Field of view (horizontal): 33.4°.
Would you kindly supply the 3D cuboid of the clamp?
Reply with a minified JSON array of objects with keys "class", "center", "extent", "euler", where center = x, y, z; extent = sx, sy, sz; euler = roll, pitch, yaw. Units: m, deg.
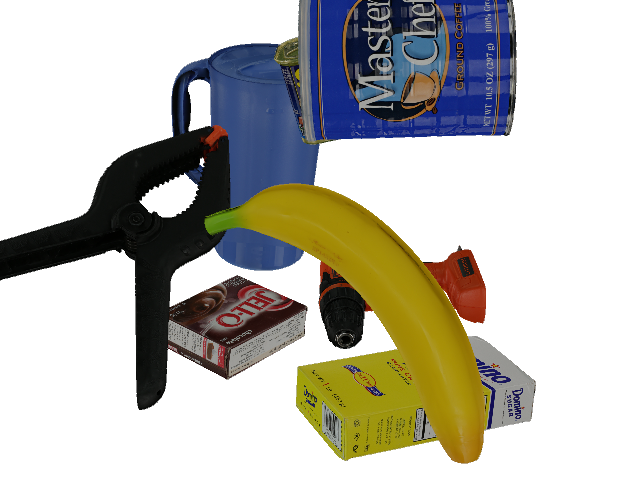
[{"class":"clamp","center":[-0.118,0.004,0.712],"extent":[0.165,0.209,0.036],"euler":[36,-30,15]}]

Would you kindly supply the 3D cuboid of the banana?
[{"class":"banana","center":[0.029,0.031,0.578],"extent":[0.198,0.070,0.037],"euler":[43,24,7]}]

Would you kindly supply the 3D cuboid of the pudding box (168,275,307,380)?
[{"class":"pudding box","center":[-0.081,0.079,0.994],"extent":[0.090,0.039,0.113],"euler":[21,32,33]}]

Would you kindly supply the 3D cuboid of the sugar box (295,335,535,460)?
[{"class":"sugar box","center":[0.078,0.126,0.880],"extent":[0.176,0.048,0.093],"euler":[-10,25,-23]}]

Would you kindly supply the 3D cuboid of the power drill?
[{"class":"power drill","center":[0.091,0.062,1.222],"extent":[0.187,0.057,0.184],"euler":[-2,28,-1]}]

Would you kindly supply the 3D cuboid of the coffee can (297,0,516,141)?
[{"class":"coffee can","center":[0.058,-0.121,0.735],"extent":[0.140,0.103,0.103],"euler":[-1,0,3]}]

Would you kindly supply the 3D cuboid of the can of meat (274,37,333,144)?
[{"class":"can of meat","center":[0.019,-0.139,0.943],"extent":[0.102,0.084,0.057],"euler":[-11,29,10]}]

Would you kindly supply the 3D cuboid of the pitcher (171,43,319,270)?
[{"class":"pitcher","center":[-0.074,-0.093,1.208],"extent":[0.144,0.243,0.149],"euler":[-21,38,-40]}]
